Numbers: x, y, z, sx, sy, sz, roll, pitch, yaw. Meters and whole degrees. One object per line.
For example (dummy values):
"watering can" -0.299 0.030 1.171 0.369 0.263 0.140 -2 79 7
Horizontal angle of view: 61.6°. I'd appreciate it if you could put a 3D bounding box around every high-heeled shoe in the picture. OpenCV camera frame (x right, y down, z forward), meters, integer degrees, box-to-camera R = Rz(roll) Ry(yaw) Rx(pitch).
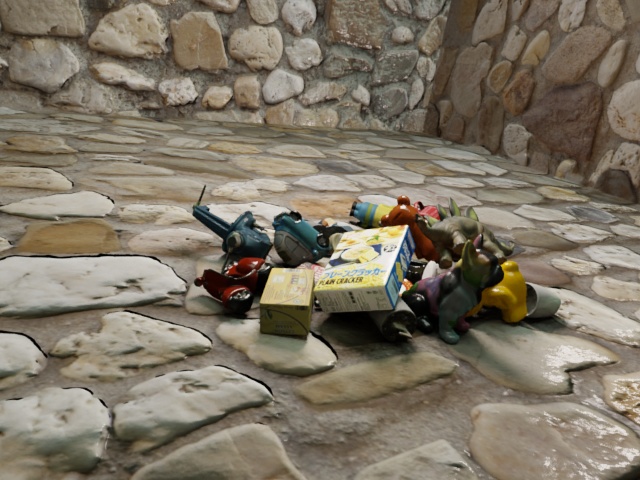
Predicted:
"high-heeled shoe" -0.003 -0.005 1.495 0.249 0.086 0.145 26 -10 -2

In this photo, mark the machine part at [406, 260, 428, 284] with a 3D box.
"machine part" 0.244 0.079 1.384 0.084 0.039 0.139 20 21 12

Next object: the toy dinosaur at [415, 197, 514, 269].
"toy dinosaur" 0.375 0.000 1.328 0.471 0.105 0.199 21 41 -39

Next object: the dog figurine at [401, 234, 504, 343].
"dog figurine" 0.275 0.086 1.124 0.192 0.219 0.108 24 21 32

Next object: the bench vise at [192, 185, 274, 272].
"bench vise" -0.221 -0.021 1.302 0.241 0.128 0.223 32 18 10

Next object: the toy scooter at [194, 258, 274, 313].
"toy scooter" -0.184 0.085 1.136 0.135 0.075 0.184 14 26 12

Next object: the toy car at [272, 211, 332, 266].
"toy car" -0.057 0.008 1.315 0.161 0.103 0.109 43 -30 -18

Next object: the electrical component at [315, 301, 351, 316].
"electrical component" 0.038 0.141 1.154 0.094 0.021 0.063 -2 24 -28

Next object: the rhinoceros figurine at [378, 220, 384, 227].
"rhinoceros figurine" 0.216 -0.012 1.559 0.112 0.073 0.190 14 21 14

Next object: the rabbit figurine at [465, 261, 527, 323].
"rabbit figurine" 0.376 0.121 1.210 0.173 0.162 0.122 -16 40 -14

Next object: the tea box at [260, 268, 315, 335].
"tea box" -0.062 0.120 1.086 0.098 0.068 0.170 2 21 5

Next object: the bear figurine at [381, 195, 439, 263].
"bear figurine" 0.274 -0.026 1.462 0.196 0.120 0.132 45 24 22

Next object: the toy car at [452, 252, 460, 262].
"toy car" 0.370 0.032 1.539 0.202 0.053 0.089 13 14 21

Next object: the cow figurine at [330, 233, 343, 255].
"cow figurine" 0.108 0.025 1.378 0.195 0.085 0.127 14 -23 -22

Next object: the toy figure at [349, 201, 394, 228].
"toy figure" 0.181 -0.071 1.695 0.180 0.082 0.089 17 33 7

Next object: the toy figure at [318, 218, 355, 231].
"toy figure" 0.045 -0.029 1.560 0.155 0.058 0.064 28 -11 44

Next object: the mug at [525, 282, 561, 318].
"mug" 0.512 0.144 1.284 0.107 0.080 0.110 12 12 -27

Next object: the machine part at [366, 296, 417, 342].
"machine part" 0.135 0.137 1.127 0.079 0.079 0.243 2 21 -19
